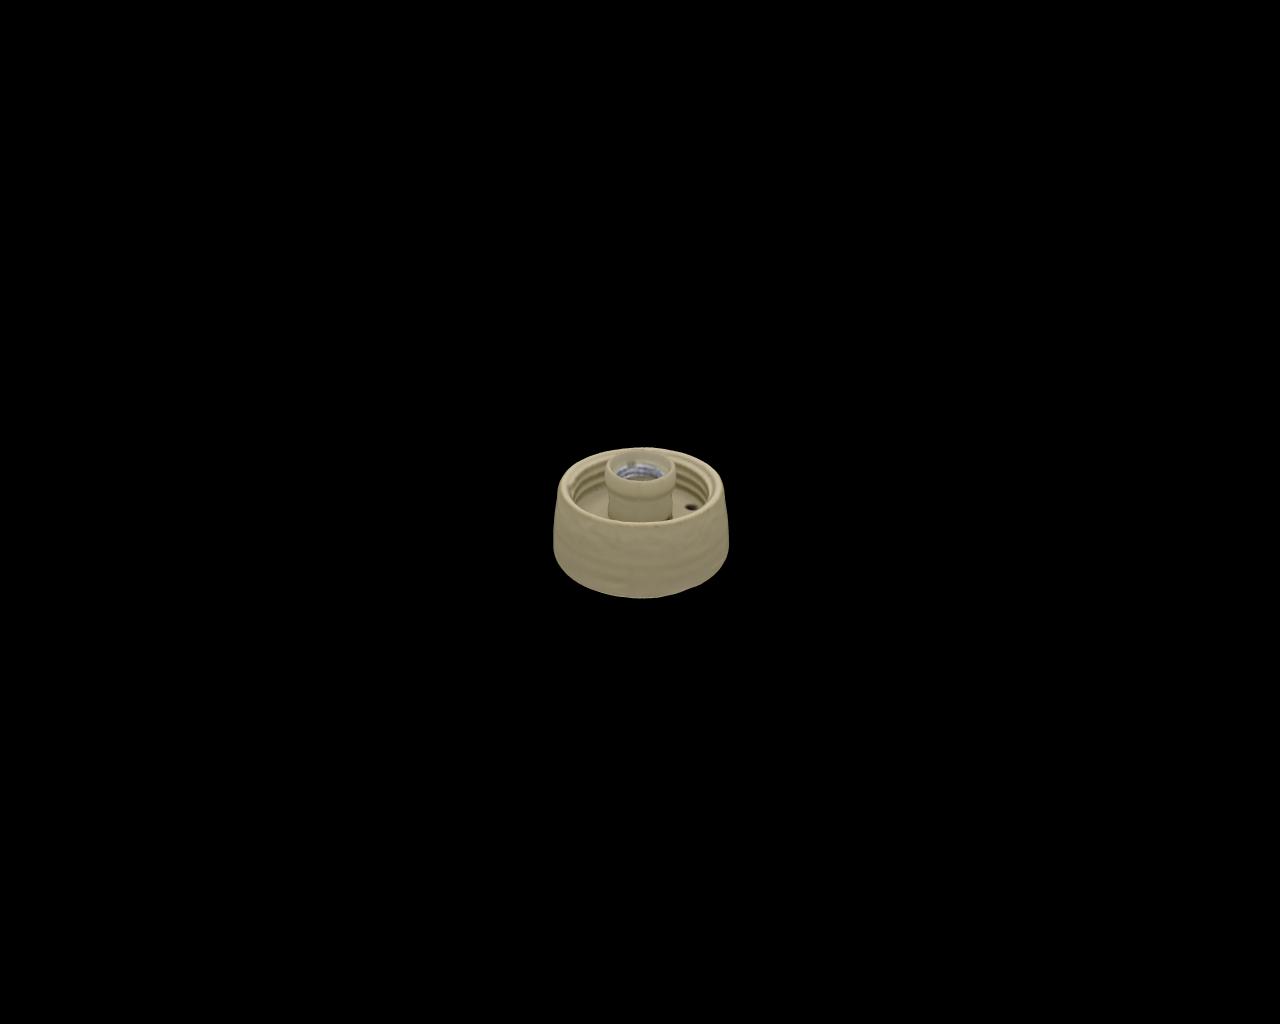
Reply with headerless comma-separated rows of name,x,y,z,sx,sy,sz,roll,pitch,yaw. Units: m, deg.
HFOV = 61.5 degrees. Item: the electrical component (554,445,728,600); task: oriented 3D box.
electrical component,0.001,-0.003,0.650,0.108,0.060,0.108,0,31,0
